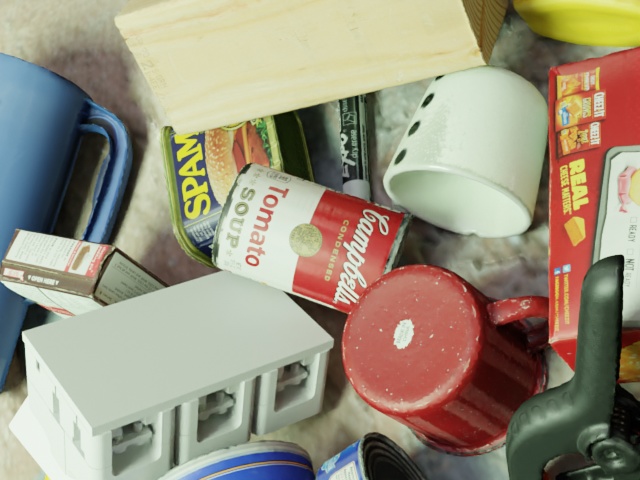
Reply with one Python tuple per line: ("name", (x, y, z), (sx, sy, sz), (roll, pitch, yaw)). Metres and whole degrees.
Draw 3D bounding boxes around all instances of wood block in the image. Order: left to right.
("wood block", (-0.004, -0.139, 0.635), (0.206, 0.090, 0.090), (-9, 34, 28))

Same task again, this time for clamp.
("clamp", (0.132, 0.079, 0.493), (0.172, 0.120, 0.039), (-47, 4, 39))

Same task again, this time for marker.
("marker", (0.022, -0.051, 0.686), (0.020, 0.020, 0.121), (-15, 63, 26))

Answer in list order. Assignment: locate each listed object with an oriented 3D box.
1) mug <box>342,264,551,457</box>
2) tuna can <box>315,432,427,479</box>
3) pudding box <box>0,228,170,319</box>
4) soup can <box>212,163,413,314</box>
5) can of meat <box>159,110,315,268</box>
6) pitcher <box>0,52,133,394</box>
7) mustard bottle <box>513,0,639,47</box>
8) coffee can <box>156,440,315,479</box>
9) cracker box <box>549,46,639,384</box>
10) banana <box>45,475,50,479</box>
("mug", (0.074, 0.058, 0.568), (0.117, 0.081, 0.093), (-22, 60, 23))
("tuna can", (0.035, 0.145, 0.553), (0.034, 0.086, 0.086), (-36, 55, 16))
("pudding box", (-0.137, 0.037, 0.690), (0.090, 0.113, 0.039), (8, 70, 33))
("soup can", (-0.004, 0.001, 0.625), (0.102, 0.068, 0.068), (19, 79, 7))
("can of meat", (-0.053, -0.044, 0.708), (0.084, 0.057, 0.102), (-22, 60, 19))
("pitcher", (-0.247, -0.008, 0.779), (0.149, 0.144, 0.243), (-1, 73, 45))
("mustard bottle", (0.187, -0.210, 0.627), (0.096, 0.058, 0.191), (12, 77, 42))
("coffee can", (-0.032, 0.192, 0.563), (0.103, 0.102, 0.140), (-33, 56, 16))
("cracker box", (0.221, -0.023, 0.512), (0.214, 0.072, 0.164), (-10, 59, 28))
("banana", (-0.130, 0.210, 0.661), (0.069, 0.037, 0.198), (-45, 53, -9))
